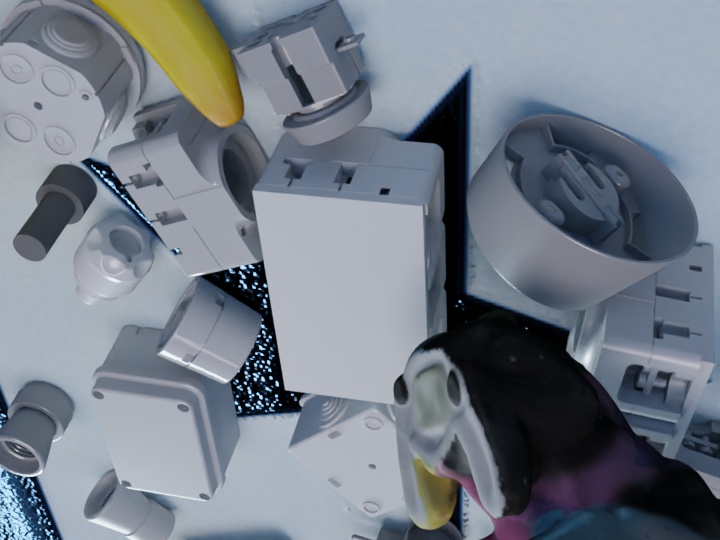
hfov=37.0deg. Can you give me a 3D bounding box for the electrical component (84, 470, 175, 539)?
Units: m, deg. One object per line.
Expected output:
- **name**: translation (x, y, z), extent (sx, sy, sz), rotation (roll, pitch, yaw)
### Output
- **electrical component**: translation (-0.179, 0.193, 0.851), extent (0.044, 0.044, 0.065), rotation (-28, 123, 35)

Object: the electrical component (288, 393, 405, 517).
- **electrical component**: translation (0.013, 0.112, 0.710), extent (0.100, 0.048, 0.100), rotation (-31, 117, 36)

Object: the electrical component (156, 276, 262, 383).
- **electrical component**: translation (-0.094, 0.039, 0.673), extent (0.047, 0.055, 0.055), rotation (30, 133, -15)

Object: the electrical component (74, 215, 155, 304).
- **electrical component**: translation (-0.156, -0.001, 0.663), extent (0.043, 0.043, 0.062), rotation (33, 133, -13)

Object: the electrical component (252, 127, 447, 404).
- **electrical component**: translation (0.000, 0.000, 0.602), extent (0.089, 0.061, 0.150), rotation (6, 133, 12)

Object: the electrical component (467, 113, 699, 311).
- **electrical component**: translation (0.104, -0.031, 0.518), extent (0.099, 0.099, 0.064), rotation (31, 139, -11)

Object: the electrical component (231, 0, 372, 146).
- **electrical component**: translation (-0.024, -0.096, 0.534), extent (0.066, 0.048, 0.055), rotation (-14, 118, 28)

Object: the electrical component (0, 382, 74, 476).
- **electrical component**: translation (-0.240, 0.116, 0.788), extent (0.045, 0.055, 0.045), rotation (9, 133, 10)

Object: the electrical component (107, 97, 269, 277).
- **electrical component**: translation (-0.085, -0.047, 0.593), extent (0.056, 0.050, 0.089), rotation (-12, 126, 27)

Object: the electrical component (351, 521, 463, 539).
- **electrical component**: translation (0.030, 0.216, 0.803), extent (0.079, 0.043, 0.077), rotation (18, 134, 2)

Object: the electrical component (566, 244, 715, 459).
- **electrical component**: translation (0.144, 0.064, 0.596), extent (0.062, 0.089, 0.150), rotation (12, 134, 7)

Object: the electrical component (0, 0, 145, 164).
- **electrical component**: translation (-0.159, -0.100, 0.568), extent (0.080, 0.051, 0.080), rotation (9, 133, 10)

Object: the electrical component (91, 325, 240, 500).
- **electrical component**: translation (-0.132, 0.100, 0.738), extent (0.078, 0.057, 0.113), rotation (7, 133, 12)

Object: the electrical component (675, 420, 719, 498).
- **electrical component**: translation (0.194, 0.136, 0.670), extent (0.050, 0.055, 0.089), rotation (19, 134, 0)
